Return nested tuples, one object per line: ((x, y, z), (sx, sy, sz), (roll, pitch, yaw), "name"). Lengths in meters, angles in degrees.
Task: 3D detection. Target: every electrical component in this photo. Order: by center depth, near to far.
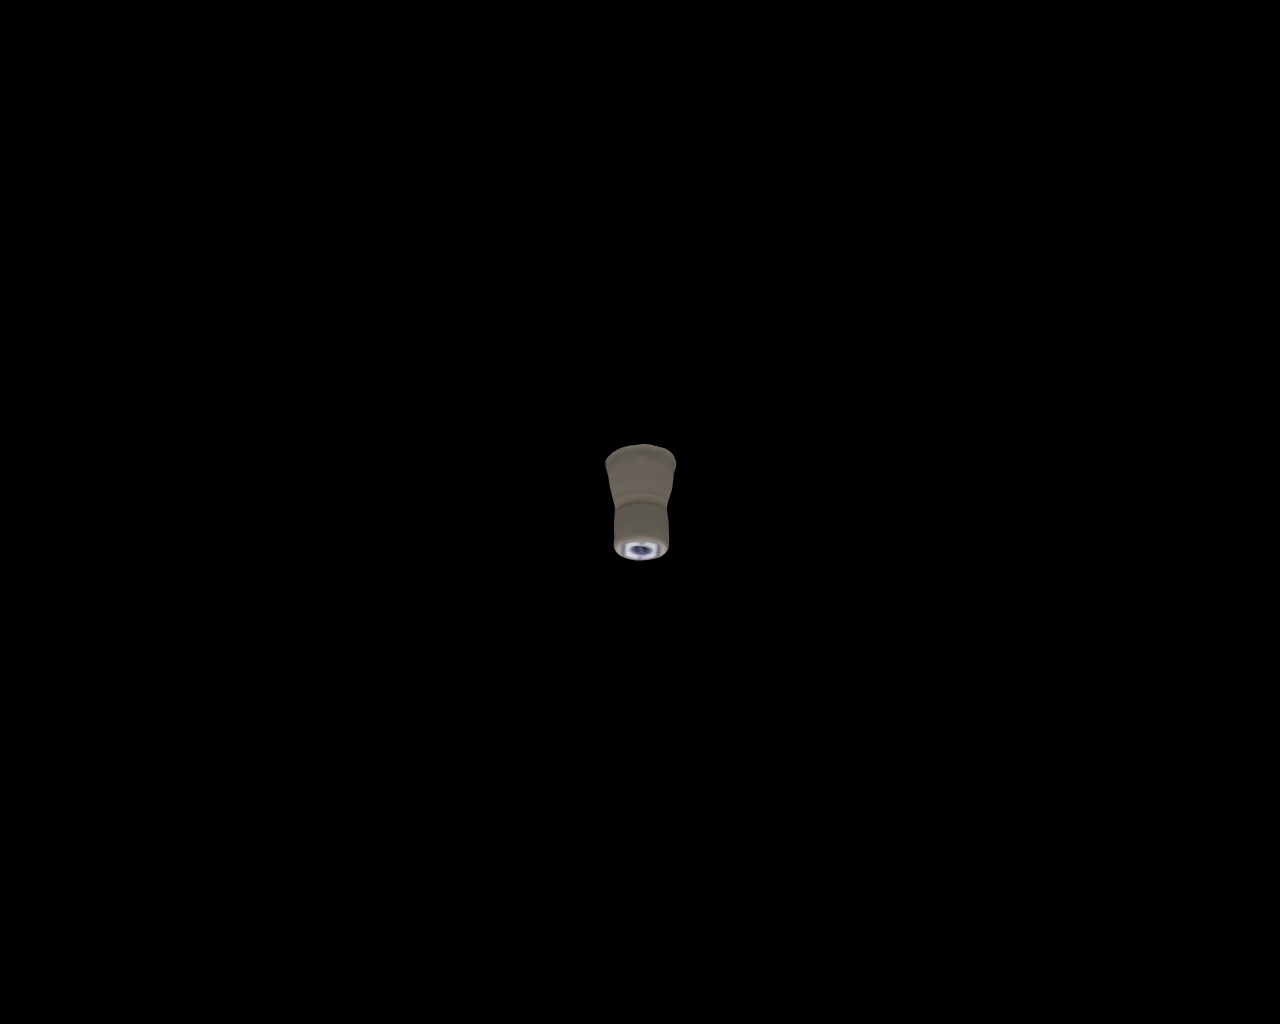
((0.001, -0.003, 0.650), (0.044, 0.065, 0.044), (0, -28, 0), "electrical component")
